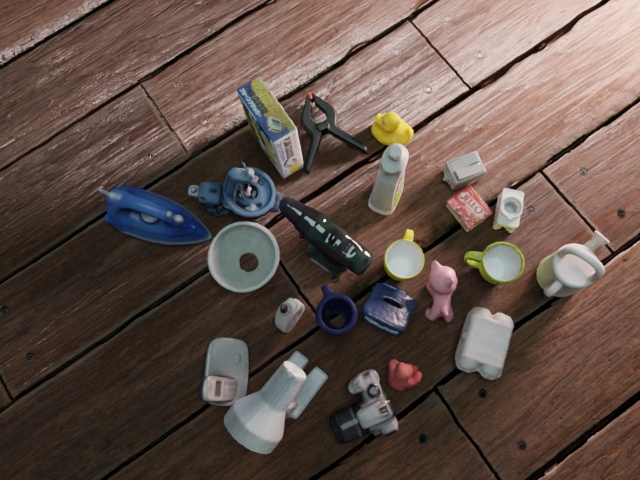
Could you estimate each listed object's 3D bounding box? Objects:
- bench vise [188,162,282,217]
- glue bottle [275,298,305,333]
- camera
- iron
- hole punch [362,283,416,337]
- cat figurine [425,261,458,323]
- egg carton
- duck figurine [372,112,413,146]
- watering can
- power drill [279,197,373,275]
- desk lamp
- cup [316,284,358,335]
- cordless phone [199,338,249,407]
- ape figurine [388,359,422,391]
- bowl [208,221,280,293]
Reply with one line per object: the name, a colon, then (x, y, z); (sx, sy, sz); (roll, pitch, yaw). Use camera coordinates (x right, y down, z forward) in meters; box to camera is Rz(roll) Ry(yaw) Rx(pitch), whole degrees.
bench vise: (-0.198, -0.105, 1.301); (0.207, 0.220, 0.121); (-15, 75, -1)
glue bottle: (-0.071, 0.158, 1.250); (0.037, 0.173, 0.078); (34, 79, 11)
camera: (0.084, 0.366, 1.226); (0.137, 0.101, 0.143); (-24, 75, -4)
iron: (-0.385, -0.062, 1.337); (0.258, 0.141, 0.119); (17, 76, 7)
hole punch: (0.154, 0.151, 1.285); (0.108, 0.091, 0.101); (25, 78, 9)
cat figurine: (0.274, 0.114, 1.276); (0.067, 0.118, 0.128); (0, 75, 3)
egg carton: (0.362, 0.227, 1.267); (0.107, 0.069, 0.150); (17, 76, 7)
duck figurine: (0.179, -0.279, 1.400); (0.104, 0.086, 0.077); (20, 77, 8)
watering can: (0.552, 0.052, 1.242); (0.101, 0.194, 0.173); (21, 77, 8)
power drill: (0.012, 0.005, 1.269); (0.229, 0.208, 0.076); (34, 79, 10)
desk lamp: (-0.088, 0.327, 1.185); (0.118, 0.213, 0.203); (37, 80, 11)
cup: (0.032, 0.160, 1.286); (0.091, 0.095, 0.117); (-24, 75, -4)
cordless phone: (-0.211, 0.279, 1.217); (0.094, 0.185, 0.147); (-2, 75, 2)
ape figurine: (0.181, 0.291, 1.246); (0.076, 0.092, 0.077); (-42, 77, -8)
bowl: (-0.173, 0.046, 1.335); (0.167, 0.075, 0.167); (-1, 75, 2)
